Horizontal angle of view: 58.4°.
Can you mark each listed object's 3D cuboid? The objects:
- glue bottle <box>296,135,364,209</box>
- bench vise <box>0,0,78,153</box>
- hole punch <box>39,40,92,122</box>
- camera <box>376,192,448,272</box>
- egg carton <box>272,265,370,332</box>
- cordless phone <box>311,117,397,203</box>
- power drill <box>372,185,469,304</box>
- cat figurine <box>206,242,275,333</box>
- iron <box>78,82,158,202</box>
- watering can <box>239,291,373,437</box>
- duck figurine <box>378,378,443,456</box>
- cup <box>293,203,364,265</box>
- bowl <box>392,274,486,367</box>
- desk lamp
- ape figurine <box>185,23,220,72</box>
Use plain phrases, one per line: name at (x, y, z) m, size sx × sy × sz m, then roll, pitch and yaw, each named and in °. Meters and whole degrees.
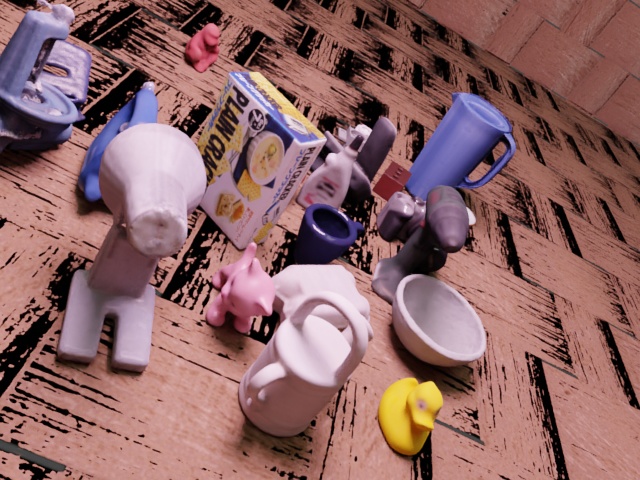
glue bottle at (0.028, -0.116, 1.007) m, size 0.078 × 0.173 × 0.037 m, roll 29°, pitch 35°, yaw -8°
bench vise at (-0.377, -0.182, 0.709) m, size 0.121 × 0.219 × 0.207 m, roll 31°, pitch 35°, yaw -5°
hole punch at (-0.408, -0.248, 0.876) m, size 0.109 × 0.091 × 0.101 m, roll 10°, pitch 42°, yaw -31°
camera at (0.194, -0.016, 1.087) m, size 0.143 × 0.100 × 0.137 m, roll 23°, pitch 36°, yaw -16°
egg carton at (-0.001, 0.089, 0.829) m, size 0.151 × 0.069 × 0.107 m, roll 1°, pitch 47°, yaw -39°
cordless phone at (0.071, -0.177, 1.104) m, size 0.094 × 0.185 × 0.147 m, roll -12°, pitch 55°, yaw -46°
power drill at (0.172, 0.010, 0.944) m, size 0.076 × 0.208 × 0.230 m, roll 31°, pitch 35°, yaw -5°
cat figurine at (-0.095, 0.059, 0.745) m, size 0.067 × 0.117 × 0.127 m, roll 19°, pitch 37°, yaw -21°
iron at (-0.268, -0.158, 0.839) m, size 0.119 × 0.141 × 0.258 m, roll 16°, pitch 39°, yaw -25°
watering can at (-0.008, 0.132, 0.664) m, size 0.101 × 0.194 × 0.173 m, roll 37°, pitch 35°, yaw 4°
duck figurine at (0.129, 0.222, 0.765) m, size 0.078 × 0.086 × 0.104 m, roll 25°, pitch 36°, yaw -14°
cup at (0.008, 0.003, 0.917) m, size 0.118 × 0.095 × 0.091 m, roll -2°, pitch 48°, yaw -41°
bowl at (0.175, 0.140, 0.910) m, size 0.168 × 0.074 × 0.167 m, roll 22°, pitch 37°, yaw -17°
desk lamp at (-0.202, 0.001, 0.642) m, size 0.118 × 0.213 × 0.203 m, roll 15°, pitch 39°, yaw -26°
ape figurine at (-0.241, -0.412, 1.206) m, size 0.078 × 0.092 × 0.076 m, roll -8°, pitch 53°, yaw -44°
